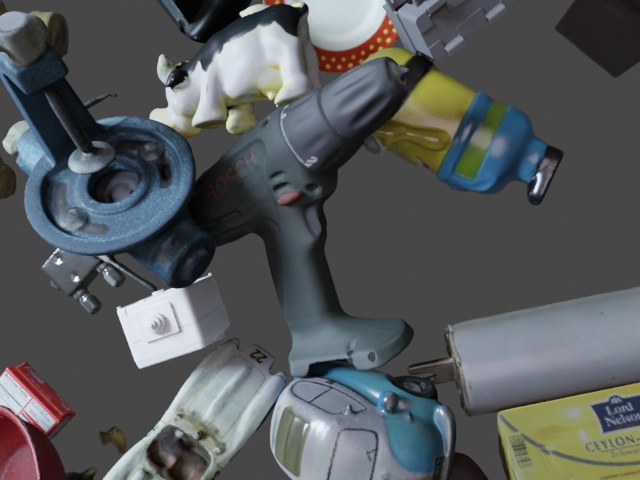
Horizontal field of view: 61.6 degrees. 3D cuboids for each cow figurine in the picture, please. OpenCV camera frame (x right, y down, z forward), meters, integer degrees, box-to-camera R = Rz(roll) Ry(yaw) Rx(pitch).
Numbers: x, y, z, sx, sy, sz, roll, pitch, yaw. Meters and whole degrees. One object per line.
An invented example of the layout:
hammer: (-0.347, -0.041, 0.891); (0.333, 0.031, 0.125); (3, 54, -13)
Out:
cow figurine: (-0.081, -0.141, 0.458); (0.167, 0.068, 0.098); (-9, 91, 22)

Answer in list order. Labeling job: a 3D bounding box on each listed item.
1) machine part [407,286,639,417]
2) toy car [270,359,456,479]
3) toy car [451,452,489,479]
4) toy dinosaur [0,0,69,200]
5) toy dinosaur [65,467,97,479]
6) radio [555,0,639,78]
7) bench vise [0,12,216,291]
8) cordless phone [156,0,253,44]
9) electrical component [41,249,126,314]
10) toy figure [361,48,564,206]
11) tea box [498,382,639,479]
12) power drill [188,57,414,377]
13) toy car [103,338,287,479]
machine part: (0.193, 0.089, 0.433); (0.243, 0.079, 0.079); (-13, 89, 6)
toy car: (0.016, 0.149, 0.419); (0.162, 0.103, 0.109); (16, 94, 42)
toy car: (0.059, 0.259, 0.461); (0.202, 0.053, 0.089); (-42, 93, 1)
toy dinosaur: (-0.349, -0.196, 0.488); (0.199, 0.105, 0.471); (17, 88, 10)
toy dinosaur: (-0.183, 0.364, 0.373); (0.131, 0.405, 0.192); (28, 115, -20)
radio: (0.289, -0.234, 0.392); (0.229, 0.131, 0.073); (-45, 85, 5)
bench vise: (-0.176, -0.068, 0.391); (0.129, 0.240, 0.224); (-37, 66, -18)
cordless phone: (-0.081, -0.281, 0.475); (0.184, 0.088, 0.146); (-37, 86, -5)
electrical component: (-0.231, 0.021, 0.512); (0.094, 0.021, 0.063); (44, 96, 4)
toy figure: (0.107, -0.092, 0.442); (0.180, 0.082, 0.089); (23, 81, 11)
tea box: (0.229, 0.162, 0.410); (0.170, 0.098, 0.068); (-14, 49, 6)
power drill: (-0.001, -0.001, 0.421); (0.232, 0.086, 0.207); (-19, 102, 34)
toy car: (-0.106, 0.169, 0.444); (0.074, 0.056, 0.202); (33, 62, 12)
